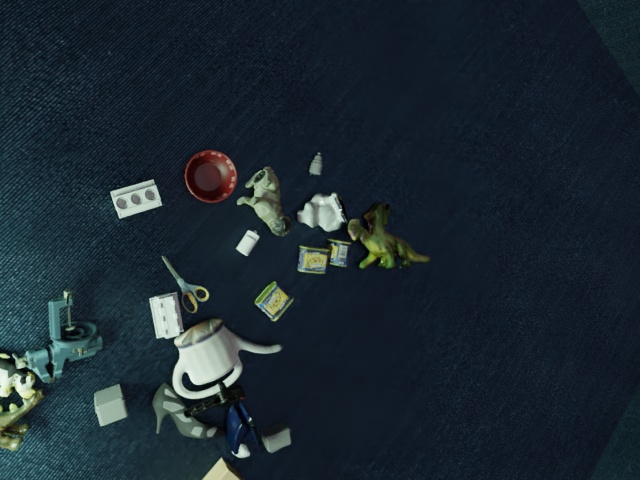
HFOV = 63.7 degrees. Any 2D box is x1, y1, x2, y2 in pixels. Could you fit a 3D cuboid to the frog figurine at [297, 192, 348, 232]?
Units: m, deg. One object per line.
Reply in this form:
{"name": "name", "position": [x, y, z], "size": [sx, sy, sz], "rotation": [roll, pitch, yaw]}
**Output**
{"name": "frog figurine", "position": [0.005, -0.088, 1.748], "size": [0.159, 0.125, 0.135], "rotation": [-20, 113, 13]}

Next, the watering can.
{"name": "watering can", "position": [-0.298, 0.339, 1.589], "size": [0.351, 0.104, 0.222], "rotation": [-26, 105, -23]}

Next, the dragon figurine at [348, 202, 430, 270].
{"name": "dragon figurine", "position": [0.247, -0.017, 1.854], "size": [0.411, 0.121, 0.243], "rotation": [-5, 87, -41]}
